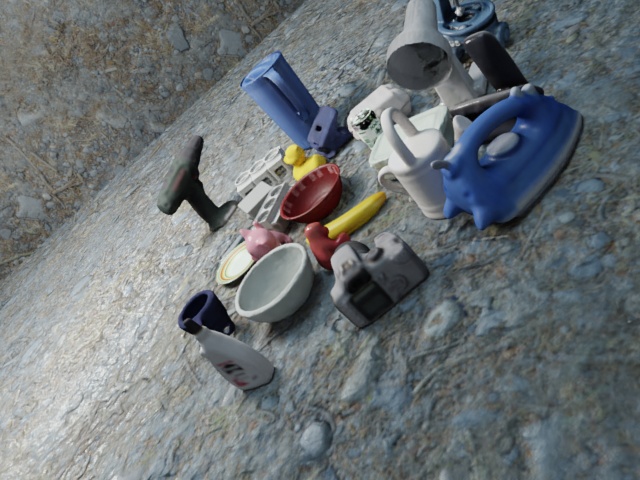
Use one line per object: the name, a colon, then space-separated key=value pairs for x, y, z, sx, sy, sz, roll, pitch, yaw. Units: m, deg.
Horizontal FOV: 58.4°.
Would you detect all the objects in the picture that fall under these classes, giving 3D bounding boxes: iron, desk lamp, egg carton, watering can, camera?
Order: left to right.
camera: x=0.071 y=0.038 z=0.895 sx=0.143 sy=0.101 sz=0.136 roll=-40 pitch=28 yaw=7
egg carton: x=0.132 y=-0.286 z=1.296 sx=0.150 sy=0.070 sz=0.107 roll=-39 pitch=28 yaw=8
watering can: x=0.165 y=-0.137 z=0.912 sx=0.172 sy=0.194 sz=0.100 roll=-36 pitch=29 yaw=13
desk lamp: x=0.226 y=-0.351 z=1.108 sx=0.117 sy=0.214 sz=0.203 roll=-18 pitch=37 yaw=39
iron: x=0.273 y=-0.142 z=0.836 sx=0.258 sy=0.142 sz=0.118 roll=-47 pitch=28 yaw=-7

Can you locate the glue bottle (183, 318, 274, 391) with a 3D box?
glue bottle: x=-0.155 y=0.179 z=0.919 sx=0.078 sy=0.173 sz=0.037 roll=-27 pitch=32 yaw=28

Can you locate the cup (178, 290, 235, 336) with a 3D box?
cup: x=-0.207 y=0.162 z=1.095 sx=0.091 sy=0.095 sz=0.117 roll=-41 pitch=28 yaw=5

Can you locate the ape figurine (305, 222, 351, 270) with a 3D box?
ape figurine: x=0.009 y=0.004 z=1.033 sx=0.077 sy=0.092 sz=0.076 roll=5 pitch=54 yaw=55

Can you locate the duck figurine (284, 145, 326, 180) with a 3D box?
duck figurine: x=-0.043 y=-0.193 z=1.379 sx=0.104 sy=0.086 sz=0.077 roll=-9 pitch=43 yaw=47

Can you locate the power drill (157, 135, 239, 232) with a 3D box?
power drill: x=-0.323 y=-0.136 z=1.534 sx=0.075 sy=0.209 sz=0.230 roll=-6 pitch=45 yaw=49

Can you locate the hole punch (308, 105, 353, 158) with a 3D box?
hole punch: x=0.015 y=-0.264 z=1.397 sx=0.101 sy=0.091 sz=0.108 roll=-45 pitch=28 yaw=-4

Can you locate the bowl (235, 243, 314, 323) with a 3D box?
bowl: x=-0.070 y=0.090 z=1.036 sx=0.167 sy=0.075 sz=0.167 roll=-32 pitch=30 yaw=21

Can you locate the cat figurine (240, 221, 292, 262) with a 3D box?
cat figurine: x=-0.114 y=0.005 z=1.165 sx=0.067 sy=0.118 sz=0.127 roll=-37 pitch=29 yaw=13

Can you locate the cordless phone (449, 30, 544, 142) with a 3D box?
cordless phone: x=0.271 y=-0.261 z=0.955 sx=0.147 sy=0.185 sz=0.094 roll=-10 pitch=42 yaw=46

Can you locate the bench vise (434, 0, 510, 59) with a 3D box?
bench vise: x=0.266 y=-0.468 z=1.210 sx=0.206 sy=0.220 sz=0.121 roll=-18 pitch=37 yaw=39
